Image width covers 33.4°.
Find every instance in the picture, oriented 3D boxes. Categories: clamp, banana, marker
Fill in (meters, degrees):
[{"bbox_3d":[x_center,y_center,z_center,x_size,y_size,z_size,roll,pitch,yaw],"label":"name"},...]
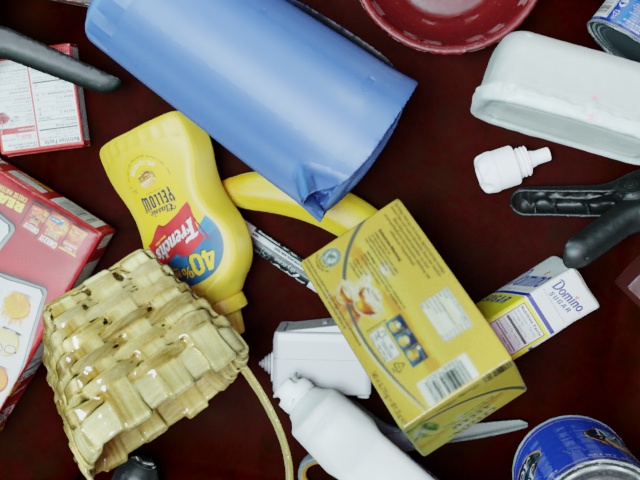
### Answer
[{"bbox_3d":[0.244,-0.031,0.870,0.171,0.120,0.039,-17,124,-15],"label":"clamp"},{"bbox_3d":[-0.267,-0.170,0.849,0.209,0.036,0.164,-22,96,-12],"label":"clamp"},{"bbox_3d":[0.008,-0.012,0.903,0.198,0.037,0.069,34,95,1],"label":"banana"},{"bbox_3d":[-0.022,0.022,0.916,0.121,0.020,0.020,34,95,0],"label":"marker"}]

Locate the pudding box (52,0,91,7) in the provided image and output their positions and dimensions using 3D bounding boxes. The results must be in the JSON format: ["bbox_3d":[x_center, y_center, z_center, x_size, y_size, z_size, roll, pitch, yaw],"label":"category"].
[{"bbox_3d":[-0.194,-0.242,0.897,0.113,0.039,0.090,11,95,2],"label":"pudding box"}]

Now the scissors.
[{"bbox_3d":[0.069,0.156,0.922,0.202,0.016,0.096,-23,92,5],"label":"scissors"}]

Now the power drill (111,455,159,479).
[{"bbox_3d":[-0.248,0.244,0.927,0.187,0.057,0.184,24,95,1],"label":"power drill"}]

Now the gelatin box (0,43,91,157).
[{"bbox_3d":[-0.240,-0.119,0.914,0.073,0.030,0.089,-7,95,3],"label":"gelatin box"}]

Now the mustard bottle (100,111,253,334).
[{"bbox_3d":[-0.108,-0.007,0.894,0.096,0.058,0.191,-21,94,30],"label":"mustard bottle"}]

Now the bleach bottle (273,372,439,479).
[{"bbox_3d":[0.062,0.194,0.812,0.251,0.102,0.068,42,84,14],"label":"bleach bottle"}]

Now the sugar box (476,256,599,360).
[{"bbox_3d":[0.135,0.078,0.874,0.176,0.093,0.048,-35,93,4],"label":"sugar box"}]

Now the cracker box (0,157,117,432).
[{"bbox_3d":[-0.297,0.040,0.910,0.164,0.072,0.214,31,96,2],"label":"cracker box"}]

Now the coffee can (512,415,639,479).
[{"bbox_3d":[0.214,0.206,0.854,0.103,0.140,0.103,0,94,3],"label":"coffee can"}]

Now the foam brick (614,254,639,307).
[{"bbox_3d":[0.292,0.027,0.881,0.053,0.051,0.078,42,95,0],"label":"foam brick"}]

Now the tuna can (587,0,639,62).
[{"bbox_3d":[0.258,-0.161,0.852,0.086,0.086,0.034,37,93,0],"label":"tuna can"}]

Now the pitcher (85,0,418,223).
[{"bbox_3d":[-0.051,-0.139,0.835,0.243,0.149,0.145,35,92,-2],"label":"pitcher"}]

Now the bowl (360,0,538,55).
[{"bbox_3d":[0.104,-0.230,0.872,0.162,0.055,0.162,0,94,4],"label":"bowl"}]
